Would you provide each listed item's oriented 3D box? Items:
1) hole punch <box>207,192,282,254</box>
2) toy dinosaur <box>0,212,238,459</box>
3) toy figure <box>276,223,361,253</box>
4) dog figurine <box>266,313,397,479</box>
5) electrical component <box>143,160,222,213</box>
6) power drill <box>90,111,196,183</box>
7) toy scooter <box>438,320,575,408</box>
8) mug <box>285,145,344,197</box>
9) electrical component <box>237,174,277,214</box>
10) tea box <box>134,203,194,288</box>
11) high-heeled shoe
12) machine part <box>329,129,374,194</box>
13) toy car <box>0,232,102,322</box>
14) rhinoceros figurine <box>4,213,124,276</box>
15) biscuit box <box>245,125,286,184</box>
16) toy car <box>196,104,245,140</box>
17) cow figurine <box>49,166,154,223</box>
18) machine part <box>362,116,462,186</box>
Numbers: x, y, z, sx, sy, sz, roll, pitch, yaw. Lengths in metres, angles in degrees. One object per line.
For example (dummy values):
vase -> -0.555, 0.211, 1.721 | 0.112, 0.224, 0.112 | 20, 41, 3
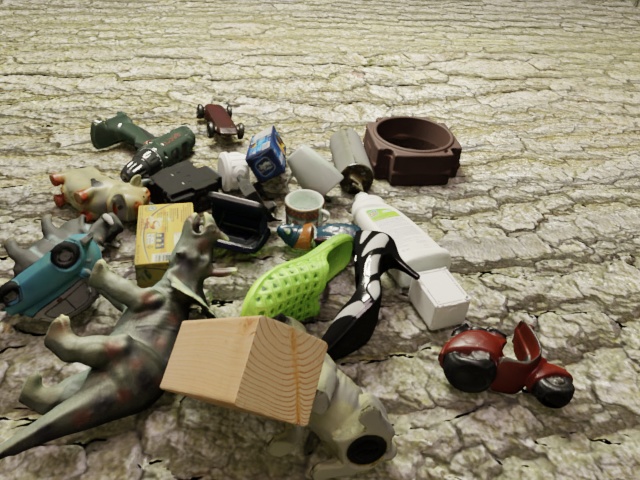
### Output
hole punch -> -0.148, -0.024, 0.960 | 0.142, 0.092, 0.115 | 10, -6, 8
toy dinosaur -> -0.243, 0.141, 0.702 | 0.192, 0.131, 0.405 | 25, 51, -7
toy figure -> -0.002, -0.004, 0.964 | 0.155, 0.064, 0.058 | 2, 74, 4
dog figurine -> 0.006, 0.185, 0.680 | 0.172, 0.121, 0.191 | 42, 13, -25
electrical component -> -0.265, -0.104, 1.071 | 0.134, 0.058, 0.115 | -29, 50, -35
power drill -> -0.404, -0.208, 1.176 | 0.208, 0.085, 0.232 | 20, 38, 25
toy scooter -> 0.259, 0.159, 0.761 | 0.184, 0.075, 0.135 | 12, 38, 5
mug -> -0.024, -0.131, 1.085 | 0.107, 0.109, 0.081 | 51, 15, -4
electrical component -> -0.123, -0.084, 1.054 | 0.045, 0.078, 0.102 | -31, 38, -5
tea box -> -0.259, 0.010, 0.910 | 0.098, 0.068, 0.170 | -3, 37, -11
high-heeled shoe -> 0.042, 0.074, 0.828 | 0.249, 0.086, 0.145 | -36, 52, -28
machine part -> 0.068, -0.175, 1.183 | 0.079, 0.079, 0.243 | -2, 37, -8
toy car -> -0.380, 0.066, 0.790 | 0.161, 0.103, 0.109 | -43, 14, -16
rhinoceros figurine -> -0.420, 0.008, 0.893 | 0.112, 0.073, 0.190 | 24, 41, 26
biscuit box -> -0.111, -0.183, 1.136 | 0.059, 0.062, 0.203 | -26, 23, 9
toy car -> -0.246, -0.286, 1.317 | 0.089, 0.053, 0.202 | -1, 32, -25
cow figurine -> -0.402, -0.084, 1.011 | 0.195, 0.085, 0.127 | 24, 39, 32
machine part -> 0.208, -0.210, 1.236 | 0.201, 0.087, 0.201 | 0, 37, -9
